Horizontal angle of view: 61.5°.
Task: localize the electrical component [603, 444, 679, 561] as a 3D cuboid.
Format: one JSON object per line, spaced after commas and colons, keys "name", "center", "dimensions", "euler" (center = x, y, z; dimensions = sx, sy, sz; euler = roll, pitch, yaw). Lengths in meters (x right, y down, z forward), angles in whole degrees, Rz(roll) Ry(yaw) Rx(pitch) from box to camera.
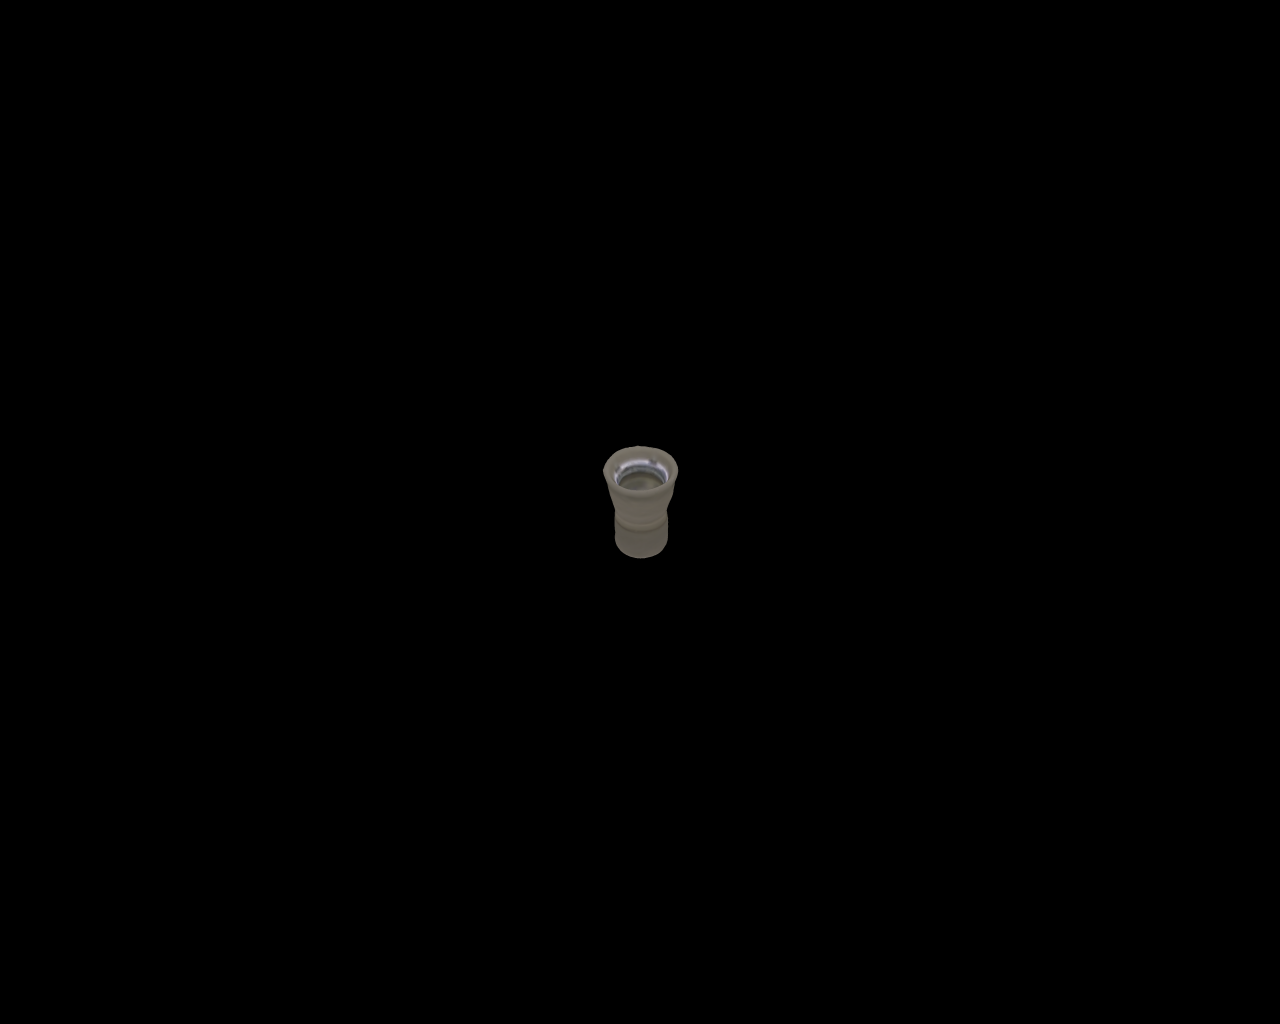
{"name": "electrical component", "center": [0.001, -0.003, 0.650], "dimensions": [0.044, 0.065, 0.044], "euler": [0, 43, 0]}
